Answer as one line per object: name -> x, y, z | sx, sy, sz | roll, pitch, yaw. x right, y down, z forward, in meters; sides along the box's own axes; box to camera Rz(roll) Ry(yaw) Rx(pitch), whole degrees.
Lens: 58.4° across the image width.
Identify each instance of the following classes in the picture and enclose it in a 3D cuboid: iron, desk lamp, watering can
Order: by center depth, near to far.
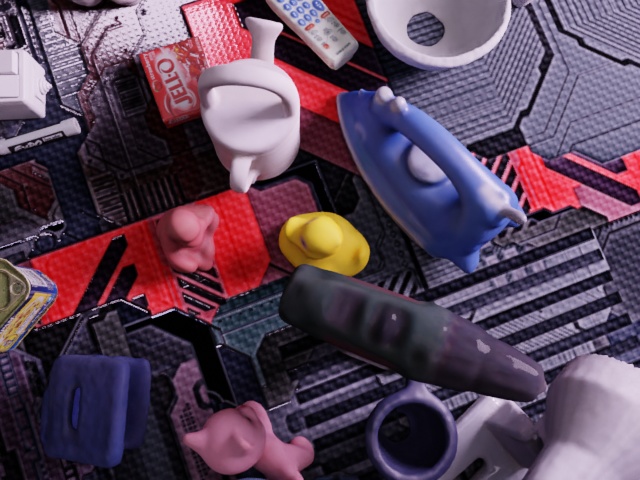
desk lamp -> 0.213, 0.208, 0.541 | 0.203, 0.213, 0.118 | -41, 86, -8
watering can -> -0.071, -0.140, 0.585 | 0.101, 0.194, 0.173 | -13, 83, -5
iron -> 0.112, -0.090, 0.615 | 0.119, 0.141, 0.258 | -44, 86, -8

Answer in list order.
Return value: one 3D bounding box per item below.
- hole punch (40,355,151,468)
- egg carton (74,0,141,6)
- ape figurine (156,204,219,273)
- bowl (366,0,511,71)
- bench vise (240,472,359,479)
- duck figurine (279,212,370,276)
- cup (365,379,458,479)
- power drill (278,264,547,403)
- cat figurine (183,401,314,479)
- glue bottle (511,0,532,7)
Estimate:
hole punch -> -0.234, 0.173, 0.583 | 0.101, 0.091, 0.109 | 3, 82, -3
egg carton -> -0.252, -0.347, 0.668 | 0.107, 0.069, 0.150 | -3, 82, -3
ape figurine -> -0.142, -0.008, 0.614 | 0.076, 0.092, 0.078 | 42, 82, 3
bowl -> 0.132, -0.269, 0.676 | 0.167, 0.074, 0.167 | 0, 82, -3
bench vise -> -0.027, 0.266, 0.516 | 0.207, 0.219, 0.121 | -24, 83, -6
duck figurine -> 0.006, 0.002, 0.624 | 0.104, 0.086, 0.077 | 20, 81, 0
cup -> 0.088, 0.185, 0.598 | 0.091, 0.095, 0.118 | 6, 81, -2
power drill -> 0.073, 0.090, 0.553 | 0.229, 0.208, 0.076 | 20, 81, 0
cat figurine -> -0.068, 0.211, 0.574 | 0.128, 0.117, 0.067 | 34, 81, 2
glue bottle -> 0.244, -0.339, 0.642 | 0.037, 0.173, 0.078 | -37, 85, -7
